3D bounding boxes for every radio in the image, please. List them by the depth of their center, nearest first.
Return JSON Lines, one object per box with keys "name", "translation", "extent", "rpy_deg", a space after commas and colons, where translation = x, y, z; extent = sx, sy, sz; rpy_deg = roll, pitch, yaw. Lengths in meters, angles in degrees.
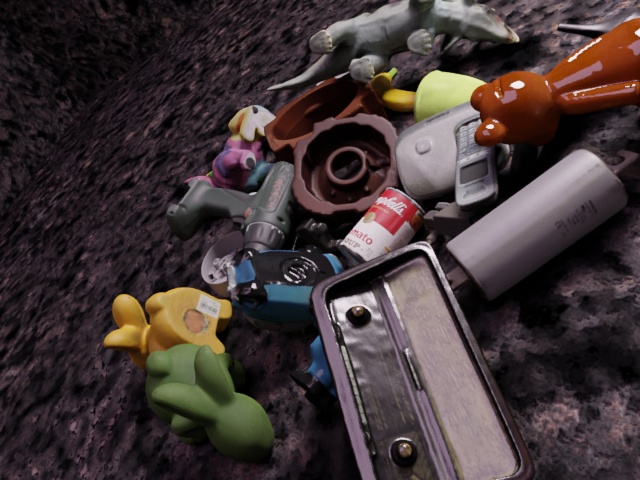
{"name": "radio", "translation": [0.078, 0.123, 0.480], "extent": [0.131, 0.073, 0.230], "rpy_deg": [-19, 52, 2]}

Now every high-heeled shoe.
{"name": "high-heeled shoe", "translation": [0.331, -0.168, 0.650], "extent": [0.145, 0.086, 0.248], "rpy_deg": [20, 84, 20]}

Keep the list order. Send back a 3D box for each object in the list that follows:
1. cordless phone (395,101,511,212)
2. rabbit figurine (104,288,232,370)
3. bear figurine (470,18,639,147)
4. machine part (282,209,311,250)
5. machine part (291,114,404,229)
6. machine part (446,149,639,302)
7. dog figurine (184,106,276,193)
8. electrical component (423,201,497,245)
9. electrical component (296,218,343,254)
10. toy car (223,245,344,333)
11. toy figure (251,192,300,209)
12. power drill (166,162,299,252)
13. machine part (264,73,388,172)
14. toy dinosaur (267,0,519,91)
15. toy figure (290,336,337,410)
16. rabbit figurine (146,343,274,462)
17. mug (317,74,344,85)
{"name": "cordless phone", "translation": [0.160, -0.081, 0.662], "extent": [0.147, 0.088, 0.184], "rpy_deg": [-20, 33, 30]}
{"name": "rabbit figurine", "translation": [-0.237, 0.150, 0.802], "extent": [0.173, 0.162, 0.122], "rpy_deg": [-37, 42, 40]}
{"name": "bear figurine", "translation": [0.271, -0.141, 0.574], "extent": [0.196, 0.131, 0.120], "rpy_deg": [-26, 34, 28]}
{"name": "machine part", "translation": [-0.048, 0.000, 0.852], "extent": [0.084, 0.039, 0.139], "rpy_deg": [-11, 43, 31]}
{"name": "machine part", "translation": [0.043, -0.102, 0.794], "extent": [0.179, 0.056, 0.179], "rpy_deg": [-6, 68, 15]}
{"name": "machine part", "translation": [0.220, -0.014, 0.556], "extent": [0.243, 0.079, 0.079], "rpy_deg": [-36, 34, 8]}
{"name": "dog figurine", "translation": [-0.177, -0.151, 1.076], "extent": [0.219, 0.108, 0.191], "rpy_deg": [-15, 67, 41]}
{"name": "electrical component", "translation": [0.171, -0.017, 0.645], "extent": [0.102, 0.045, 0.078], "rpy_deg": [4, 27, 44]}
{"name": "electrical component", "translation": [-0.002, -0.002, 0.782], "extent": [0.021, 0.063, 0.094], "rpy_deg": [-52, 15, -19]}
{"name": "toy car", "translation": [-0.047, 0.074, 0.703], "extent": [0.109, 0.162, 0.102], "rpy_deg": [-112, 29, -47]}
{"name": "toy figure", "translation": [-0.085, -0.063, 0.945], "extent": [0.155, 0.057, 0.064], "rpy_deg": [-16, 80, 32]}
{"name": "power drill", "translation": [-0.137, -0.033, 0.840], "extent": [0.208, 0.085, 0.232], "rpy_deg": [1, 49, 31]}
{"name": "machine part", "translation": [0.010, -0.198, 0.950], "extent": [0.201, 0.087, 0.202], "rpy_deg": [-32, 34, 5]}
{"name": "toy dinosaur", "translation": [0.113, -0.342, 0.909], "extent": [0.405, 0.131, 0.192], "rpy_deg": [-9, 15, 23]}
{"name": "toy figure", "translation": [0.052, 0.107, 0.593], "extent": [0.089, 0.082, 0.180], "rpy_deg": [28, 65, 35]}
{"name": "rabbit figurine", "translation": [-0.123, 0.188, 0.642], "extent": [0.170, 0.158, 0.121], "rpy_deg": [22, 58, 38]}
{"name": "mug", "translation": [0.024, -0.297, 1.073], "extent": [0.107, 0.080, 0.110], "rpy_deg": [-52, 31, 0]}
